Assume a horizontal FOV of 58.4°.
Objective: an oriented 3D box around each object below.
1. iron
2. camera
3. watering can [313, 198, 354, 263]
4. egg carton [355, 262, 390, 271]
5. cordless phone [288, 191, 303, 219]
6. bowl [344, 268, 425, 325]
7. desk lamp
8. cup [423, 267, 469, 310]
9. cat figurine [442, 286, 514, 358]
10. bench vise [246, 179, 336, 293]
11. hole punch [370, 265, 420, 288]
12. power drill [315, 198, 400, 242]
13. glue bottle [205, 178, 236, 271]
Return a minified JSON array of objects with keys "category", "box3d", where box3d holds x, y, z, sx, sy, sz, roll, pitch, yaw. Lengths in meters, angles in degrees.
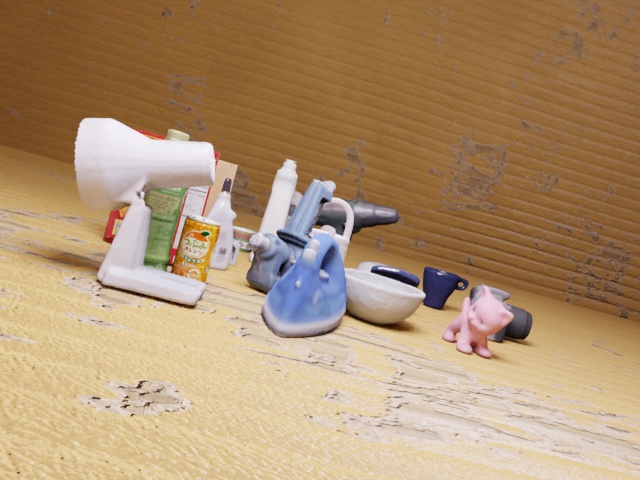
[{"category":"iron","box3d":[-0.012,0.052,0.846,0.118,0.141,0.258,16,4,7]},{"category":"camera","box3d":[0.383,0.159,1.218,0.136,0.101,0.143,16,4,3]},{"category":"watering can","box3d":[0.009,0.004,1.224,0.101,0.194,0.172,14,4,-21]},{"category":"egg carton","box3d":[0.160,0.100,1.390,0.150,0.069,0.107,18,4,25]},{"category":"cordless phone","box3d":[-0.055,-0.028,1.485,0.147,0.185,0.094,16,4,3]},{"category":"bowl","box3d":[0.097,0.106,1.012,0.167,0.075,0.167,16,4,-1]},{"category":"desk lamp","box3d":[-0.232,-0.043,0.766,0.203,0.213,0.118,15,4,-7]},{"category":"cup","box3d":[0.302,0.125,1.416,0.118,0.095,0.091,15,4,-7]},{"category":"cat figurine","box3d":[0.273,0.136,0.984,0.067,0.118,0.127,15,4,-13]},{"category":"bench vise","box3d":[-0.032,-0.007,1.023,0.121,0.220,0.208,17,4,16]},{"category":"hole punch","box3d":[0.145,0.098,1.194,0.108,0.091,0.101,16,4,2]},{"category":"power drill","box3d":[0.053,0.000,1.343,0.229,0.208,0.076,16,4,9]},{"category":"glue bottle","box3d":[-0.193,-0.033,1.085,0.078,0.173,0.037,14,4,-25]}]
